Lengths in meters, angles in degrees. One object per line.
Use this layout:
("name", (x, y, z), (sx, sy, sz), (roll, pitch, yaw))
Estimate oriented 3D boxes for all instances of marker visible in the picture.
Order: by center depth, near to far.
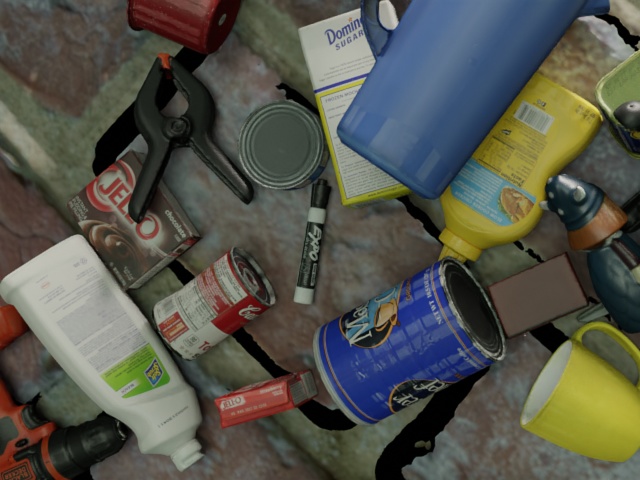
("marker", (-0.007, 0.001, 1.027), (0.020, 0.020, 0.121), (10, 92, 15))

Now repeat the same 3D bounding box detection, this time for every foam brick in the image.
("foam brick", (0.195, 0.049, 0.956), (0.078, 0.053, 0.051), (-25, 84, 13))

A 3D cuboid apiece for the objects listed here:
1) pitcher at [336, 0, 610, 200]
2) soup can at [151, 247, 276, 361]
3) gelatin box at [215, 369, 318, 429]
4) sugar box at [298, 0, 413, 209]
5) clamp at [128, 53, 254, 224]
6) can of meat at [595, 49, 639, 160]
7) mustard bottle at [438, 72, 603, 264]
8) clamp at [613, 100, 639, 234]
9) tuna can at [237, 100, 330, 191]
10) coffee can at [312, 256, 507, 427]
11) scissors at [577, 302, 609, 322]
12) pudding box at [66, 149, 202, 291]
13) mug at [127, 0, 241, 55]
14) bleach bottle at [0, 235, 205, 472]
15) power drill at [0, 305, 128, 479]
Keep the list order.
("pitcher", (0.112, -0.166, 0.903), (0.149, 0.144, 0.243), (38, 96, 40))
("soup can", (-0.103, 0.062, 1.028), (0.102, 0.068, 0.068), (-35, 82, 13))
("gelatin box", (-0.050, 0.147, 1.002), (0.073, 0.089, 0.030), (-17, 86, 14))
("sugar box", (0.047, -0.125, 1.000), (0.093, 0.048, 0.176), (-15, 83, 14))
("clamp", (-0.127, -0.100, 1.041), (0.120, 0.039, 0.171), (0, 77, -11))
("can of meat", (0.289, -0.126, 0.908), (0.102, 0.083, 0.057), (-40, 63, 12))
("mustard bottle", (0.164, -0.054, 0.960), (0.096, 0.058, 0.192), (34, 98, 18))
("clamp", (0.332, -0.094, 0.883), (0.210, 0.164, 0.036), (-26, 55, 5))
("tuna can", (-0.034, -0.090, 1.027), (0.086, 0.033, 0.086), (0, 90, 15))
("coffee can", (0.079, 0.091, 0.949), (0.140, 0.102, 0.103), (-31, 82, 23))
("scissors", (0.335, 0.040, 0.937), (0.202, 0.016, 0.096), (-43, 80, 11))
("pudding box", (-0.185, -0.020, 1.064), (0.090, 0.039, 0.113), (-38, 81, 11))
("mug", (-0.127, -0.233, 1.013), (0.081, 0.117, 0.093), (25, 74, 9))
("bleach bottle", (-0.203, 0.121, 1.047), (0.102, 0.068, 0.251), (-34, 82, -18))
("power drill", (-0.302, 0.163, 1.086), (0.184, 0.057, 0.188), (-25, 84, 14))
